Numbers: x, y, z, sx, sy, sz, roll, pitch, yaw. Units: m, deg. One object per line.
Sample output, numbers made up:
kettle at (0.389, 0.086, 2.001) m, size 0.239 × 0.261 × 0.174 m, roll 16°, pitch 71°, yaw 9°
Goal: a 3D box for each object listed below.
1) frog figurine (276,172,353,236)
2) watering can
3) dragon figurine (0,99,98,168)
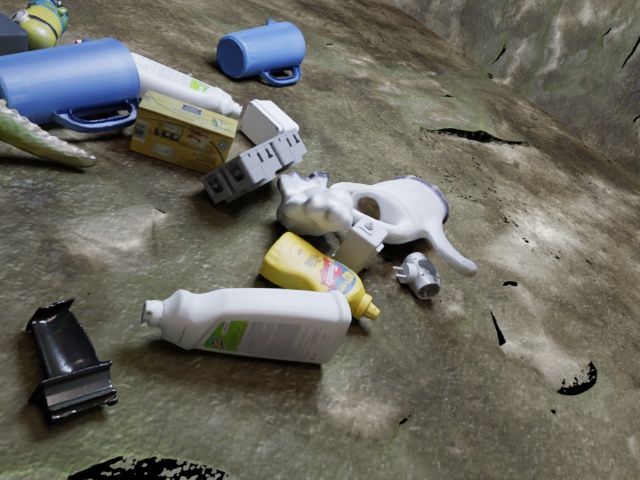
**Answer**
frog figurine at (0.003, -0.044, 0.877) m, size 0.136 × 0.121 × 0.162 m, roll 18°, pitch 20°, yaw -45°
watering can at (0.176, -0.037, 0.984) m, size 0.351 × 0.102 × 0.226 m, roll 30°, pitch 32°, yaw 32°
dragon figurine at (-0.507, -0.220, 0.683) m, size 0.410 × 0.238 × 0.125 m, roll 2°, pitch 37°, yaw -29°
